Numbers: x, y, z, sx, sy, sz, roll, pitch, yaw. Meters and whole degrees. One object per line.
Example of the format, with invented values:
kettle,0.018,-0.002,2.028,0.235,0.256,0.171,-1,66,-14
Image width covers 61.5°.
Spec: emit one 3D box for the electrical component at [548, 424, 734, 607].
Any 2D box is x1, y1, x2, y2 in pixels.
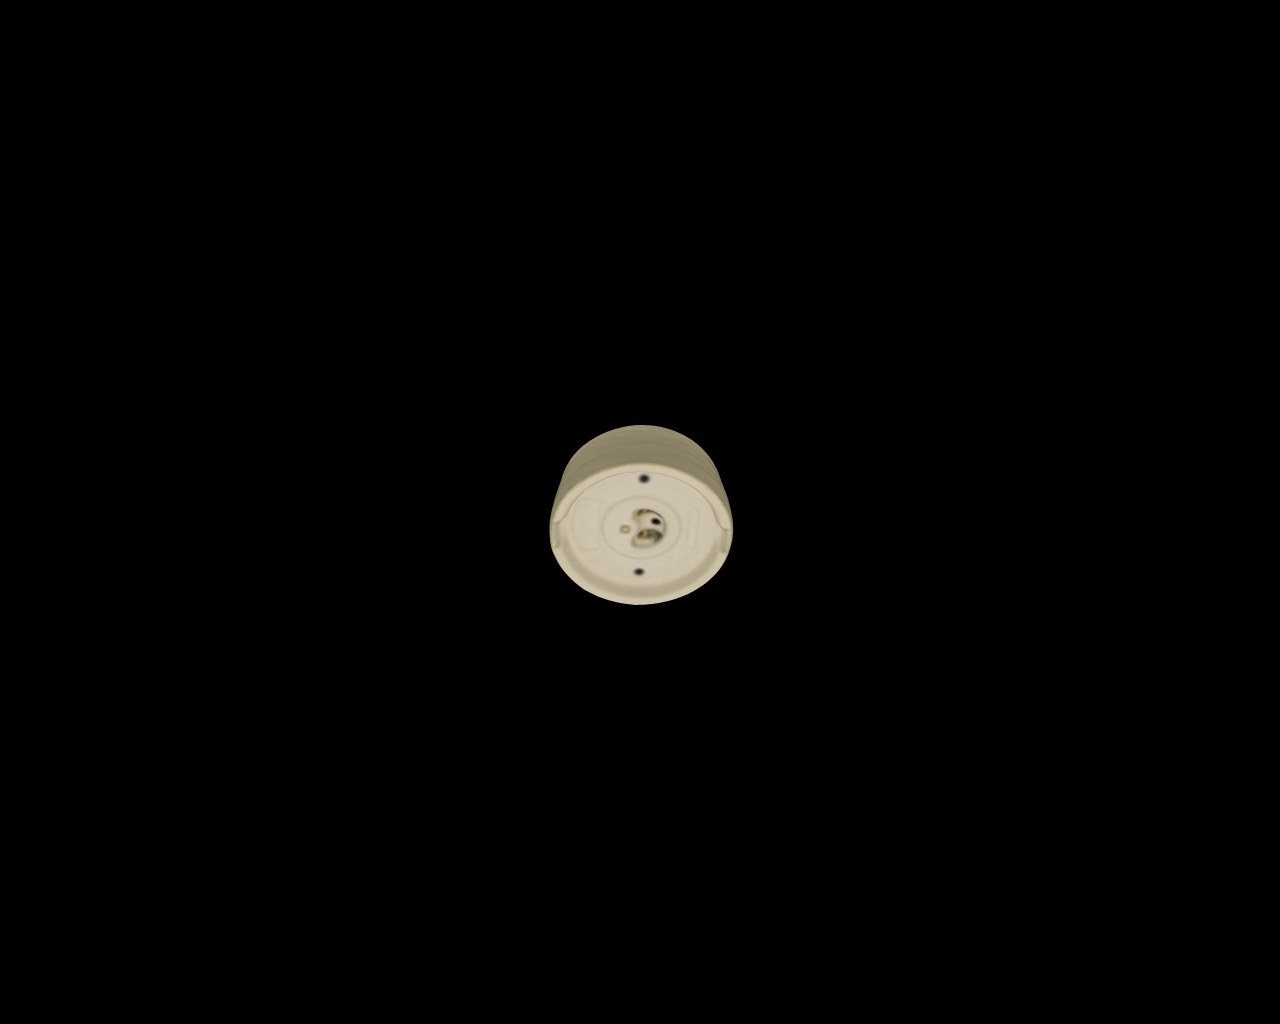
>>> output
electrical component,0.001,-0.003,0.650,0.108,0.108,0.060,0,37,0
